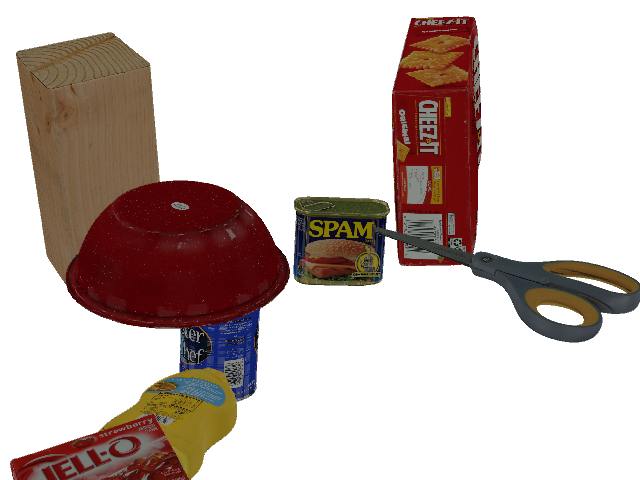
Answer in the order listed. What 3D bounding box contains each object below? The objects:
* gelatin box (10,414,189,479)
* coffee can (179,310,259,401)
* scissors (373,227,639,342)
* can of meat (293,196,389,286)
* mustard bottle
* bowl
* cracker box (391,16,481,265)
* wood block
[{"bbox_3d":[-0.124,0.140,0.604,0.089,0.030,0.073,-15,28,-20],"label":"gelatin box"},{"bbox_3d":[-0.129,0.123,1.367,0.103,0.140,0.103,3,19,-1],"label":"coffee can"},{"bbox_3d":[0.118,0.028,0.741,0.202,0.016,0.096,10,31,20],"label":"scissors"},{"bbox_3d":[0.020,0.001,1.150,0.102,0.084,0.057,2,18,-3],"label":"can of meat"},{"bbox_3d":[-0.135,0.171,1.040,0.096,0.058,0.191,6,18,16],"label":"mustard bottle"},{"bbox_3d":[-0.102,0.000,0.763,0.162,0.055,0.162,1,26,-1],"label":"bowl"},{"bbox_3d":[0.111,-0.097,0.977,0.072,0.164,0.213,0,27,10],"label":"cracker box"},{"bbox_3d":[-0.200,-0.065,0.943,0.090,0.206,0.090,-18,37,-26],"label":"wood block"}]
